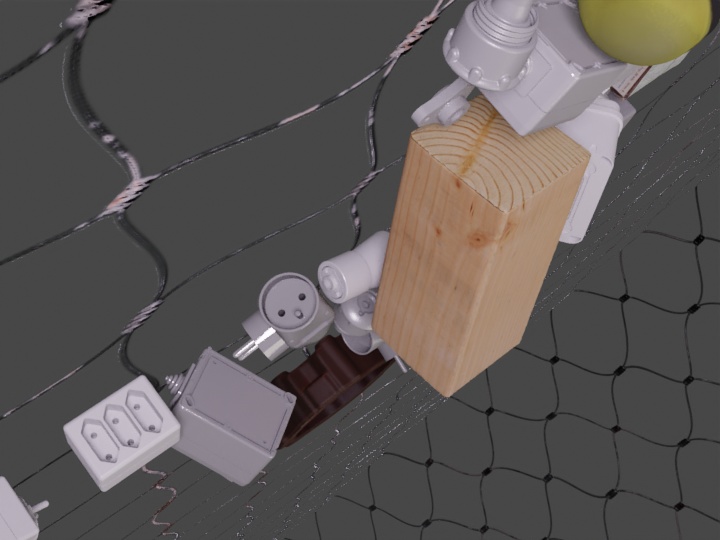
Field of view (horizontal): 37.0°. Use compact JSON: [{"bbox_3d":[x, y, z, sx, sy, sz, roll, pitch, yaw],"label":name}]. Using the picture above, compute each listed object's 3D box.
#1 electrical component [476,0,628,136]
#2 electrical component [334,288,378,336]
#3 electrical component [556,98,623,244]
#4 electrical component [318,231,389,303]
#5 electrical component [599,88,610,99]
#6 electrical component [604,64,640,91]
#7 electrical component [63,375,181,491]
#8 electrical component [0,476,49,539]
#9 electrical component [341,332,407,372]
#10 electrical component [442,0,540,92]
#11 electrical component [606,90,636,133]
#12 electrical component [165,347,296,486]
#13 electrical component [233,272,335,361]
[{"bbox_3d":[0.107,-0.121,0.650,0.096,0.061,0.061,-23,161,-52],"label":"electrical component"},{"bbox_3d":[-0.004,0.039,0.968,0.048,0.048,0.062,-31,173,-32],"label":"electrical component"},{"bbox_3d":[0.149,-0.081,0.822,0.113,0.078,0.057,97,8,-56],"label":"electrical component"},{"bbox_3d":[0.000,0.000,0.840,0.065,0.044,0.044,-24,162,-36],"label":"electrical component"},{"bbox_3d":[0.160,-0.126,0.850,0.078,0.040,0.040,-43,167,22],"label":"electrical component"},{"bbox_3d":[0.189,-0.163,0.788,0.077,0.043,0.079,-39,168,-1],"label":"electrical component"},{"bbox_3d":[-0.168,0.121,0.767,0.066,0.047,0.076,-34,166,-22],"label":"electrical component"},{"bbox_3d":[-0.249,0.180,0.743,0.083,0.047,0.076,-47,165,34],"label":"electrical component"},{"bbox_3d":[0.031,0.065,1.080,0.077,0.079,0.043,-29,174,-41],"label":"electrical component"},{"bbox_3d":[0.075,-0.130,0.573,0.048,0.048,0.062,-29,158,-39],"label":"electrical component"},{"bbox_3d":[0.190,-0.132,0.898,0.083,0.047,0.075,-33,166,-25],"label":"electrical component"},{"bbox_3d":[-0.108,0.109,0.811,0.061,0.096,0.061,-50,-167,41],"label":"electrical component"},{"bbox_3d":[-0.061,0.041,0.799,0.079,0.043,0.077,-38,168,-2],"label":"electrical component"}]
